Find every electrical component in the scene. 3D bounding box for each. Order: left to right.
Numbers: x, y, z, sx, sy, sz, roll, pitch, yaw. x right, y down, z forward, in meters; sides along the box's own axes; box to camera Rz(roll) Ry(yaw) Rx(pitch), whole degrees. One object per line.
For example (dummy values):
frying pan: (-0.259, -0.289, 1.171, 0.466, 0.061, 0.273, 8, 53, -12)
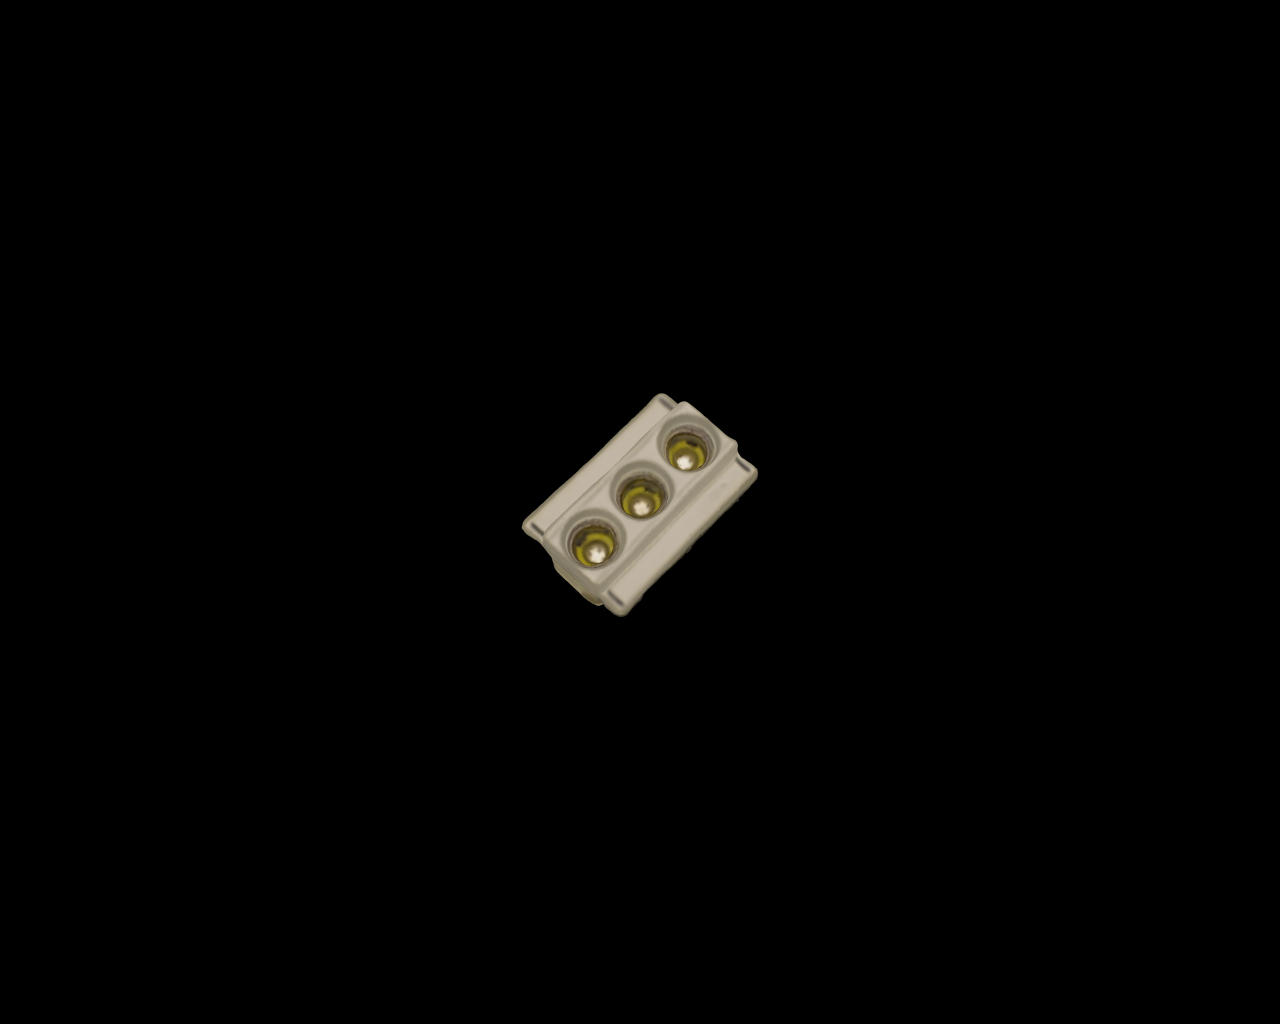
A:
electrical component: (0.001, -0.003, 0.650, 0.079, 0.121, 0.063, 41, -15, 14)
